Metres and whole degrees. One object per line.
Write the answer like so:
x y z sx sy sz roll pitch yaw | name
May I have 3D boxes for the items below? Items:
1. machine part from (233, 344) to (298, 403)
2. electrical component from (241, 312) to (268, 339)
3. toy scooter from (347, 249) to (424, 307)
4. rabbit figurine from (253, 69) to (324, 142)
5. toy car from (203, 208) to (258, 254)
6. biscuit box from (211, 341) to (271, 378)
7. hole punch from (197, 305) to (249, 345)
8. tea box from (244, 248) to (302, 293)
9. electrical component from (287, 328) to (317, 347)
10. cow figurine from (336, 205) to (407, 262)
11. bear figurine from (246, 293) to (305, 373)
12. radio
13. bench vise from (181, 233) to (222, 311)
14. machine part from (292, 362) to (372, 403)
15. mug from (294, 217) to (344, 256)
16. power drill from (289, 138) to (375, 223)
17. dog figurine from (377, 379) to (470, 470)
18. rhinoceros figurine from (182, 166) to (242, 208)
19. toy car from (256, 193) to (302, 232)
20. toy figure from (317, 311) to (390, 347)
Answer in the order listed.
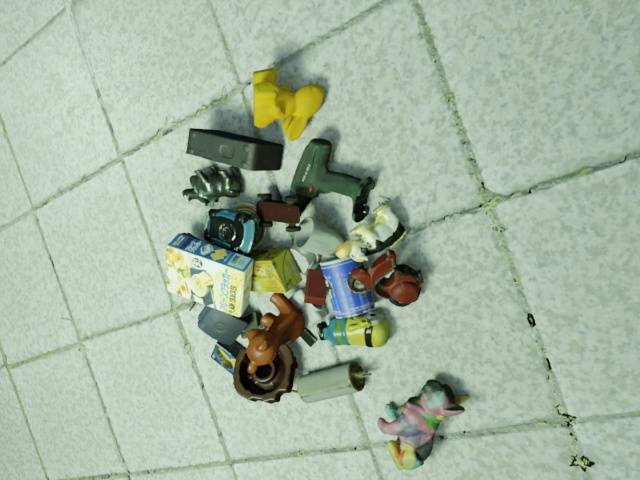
-0.147 0.351 1.441 0.179 0.056 0.179 -6 62 12 | machine part
-0.181 0.247 1.504 0.102 0.045 0.078 -35 54 26 | electrical component
0.164 0.081 1.215 0.184 0.075 0.135 17 129 -18 | toy scooter
-0.074 -0.320 1.283 0.173 0.122 0.162 -8 123 -9 | rabbit figurine
-0.221 -0.026 1.409 0.162 0.103 0.109 16 100 25 | toy car
-0.214 0.359 1.530 0.203 0.063 0.059 32 115 20 | biscuit box
-0.267 0.221 1.486 0.142 0.115 0.092 -49 40 30 | hole punch
-0.136 0.079 1.391 0.170 0.068 0.098 -2 118 46 | tea box
-0.066 0.240 1.435 0.119 0.048 0.075 48 118 14 | electrical component
0.118 0.002 1.239 0.167 0.068 0.098 -42 99 -8 | cow figurine
-0.129 0.228 1.321 0.132 0.196 0.120 37 125 22 | bear figurine
-0.222 -0.232 1.379 0.230 0.131 0.073 16 105 25 | radio
-0.317 0.090 1.509 0.224 0.129 0.240 24 131 13 | bench vise
0.028 0.370 1.392 0.243 0.079 0.079 -24 88 30 | machine part
-0.003 -0.004 1.324 0.080 0.107 0.110 -64 28 4 | mug
0.022 -0.116 1.304 0.208 0.086 0.231 29 121 28 | power drill
0.256 0.431 1.264 0.219 0.108 0.191 -26 86 28 | dog figurine
-0.297 -0.146 1.477 0.190 0.073 0.112 -4 108 27 | rhinoceros figurine
-0.099 -0.070 1.339 0.202 0.053 0.089 9 101 54 | toy car
0.085 0.224 1.331 0.180 0.082 0.089 -11 113 23 | toy figure
